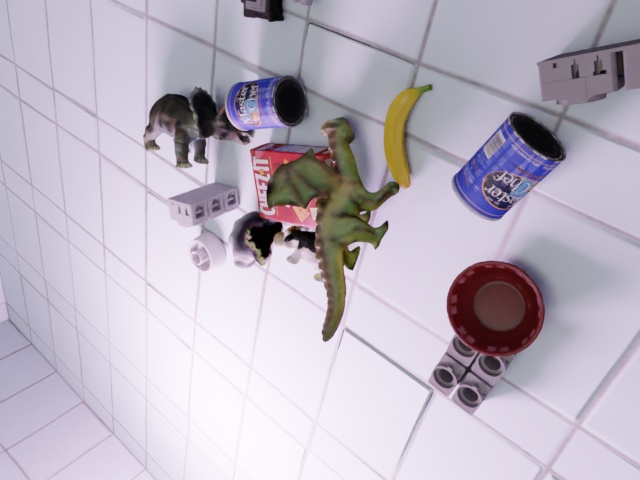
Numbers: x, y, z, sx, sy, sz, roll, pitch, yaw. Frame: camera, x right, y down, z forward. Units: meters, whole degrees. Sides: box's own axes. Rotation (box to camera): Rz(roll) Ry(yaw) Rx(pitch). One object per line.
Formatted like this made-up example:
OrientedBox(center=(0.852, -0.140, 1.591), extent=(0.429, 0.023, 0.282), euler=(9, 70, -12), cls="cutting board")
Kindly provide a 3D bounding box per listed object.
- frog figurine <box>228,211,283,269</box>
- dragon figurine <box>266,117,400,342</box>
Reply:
OrientedBox(center=(-0.179, 0.003, 1.249), extent=(0.158, 0.122, 0.139), euler=(-11, 70, 52), cls="frog figurine")
OrientedBox(center=(0.003, -0.047, 0.940), extent=(0.241, 0.417, 0.121), euler=(30, 158, -23), cls="dragon figurine")
